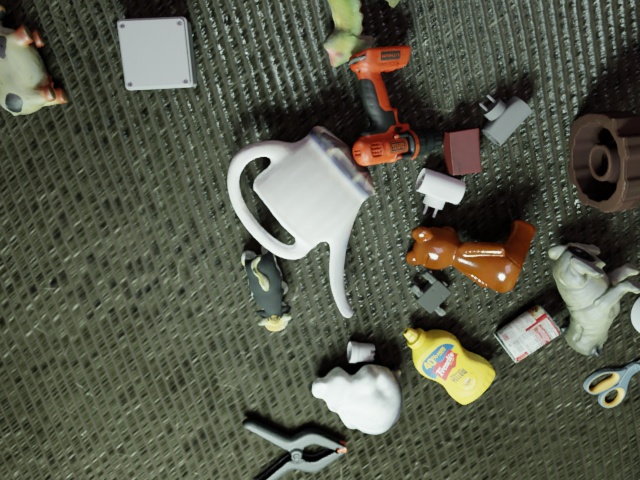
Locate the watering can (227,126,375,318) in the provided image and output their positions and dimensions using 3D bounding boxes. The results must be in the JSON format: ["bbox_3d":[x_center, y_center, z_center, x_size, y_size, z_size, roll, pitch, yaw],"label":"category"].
[{"bbox_3d":[0.003,-0.045,0.890,0.223,0.105,0.345,-41,101,6],"label":"watering can"}]

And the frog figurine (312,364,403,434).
[{"bbox_3d":[0.069,0.292,0.968,0.159,0.125,0.135,15,123,-18],"label":"frog figurine"}]

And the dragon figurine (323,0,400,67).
[{"bbox_3d":[0.067,-0.483,0.813,0.242,0.124,0.406,13,105,-24],"label":"dragon figurine"}]
